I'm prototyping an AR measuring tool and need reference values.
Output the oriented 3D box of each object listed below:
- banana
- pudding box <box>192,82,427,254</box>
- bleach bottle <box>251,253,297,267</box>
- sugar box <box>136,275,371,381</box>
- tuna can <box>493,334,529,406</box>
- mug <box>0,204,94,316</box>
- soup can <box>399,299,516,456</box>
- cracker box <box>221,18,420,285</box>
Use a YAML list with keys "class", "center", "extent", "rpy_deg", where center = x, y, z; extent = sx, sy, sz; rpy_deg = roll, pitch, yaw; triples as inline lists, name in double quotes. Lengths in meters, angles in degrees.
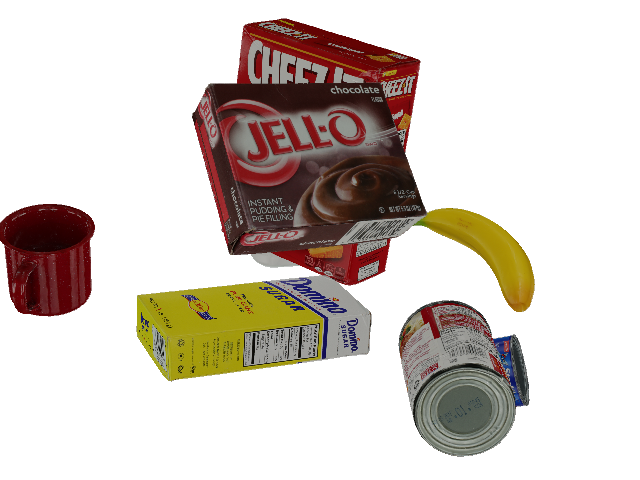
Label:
- class: "banana"
  center: [0.167, 0.011, 1.096]
  extent: [0.069, 0.037, 0.198]
  rpy_deg: [-35, 39, -13]
- class: "pudding box"
  center: [-0.007, -0.042, 0.595]
  extent: [0.113, 0.090, 0.039]
  rpy_deg: [-4, -24, -30]
- class: "bleach bottle"
  center: [-0.026, -0.098, 1.230]
  extent: [0.102, 0.251, 0.068]
  rpy_deg: [-5, 20, -22]
- class: "sugar box"
  center: [-0.056, 0.069, 0.887]
  extent: [0.176, 0.048, 0.093]
  rpy_deg: [-8, 23, -23]
- class: "tuna can"
  center: [0.224, 0.157, 1.276]
  extent: [0.034, 0.086, 0.086]
  rpy_deg: [-12, -4, 17]
- class: "mug"
  center: [-0.273, 0.028, 1.055]
  extent: [0.093, 0.081, 0.117]
  rpy_deg: [9, 33, 5]
- class: "soup can"
  center: [0.091, 0.091, 0.724]
  extent: [0.068, 0.068, 0.102]
  rpy_deg: [0, 20, -1]
- class: "cracker box"
  center: [-0.006, -0.084, 1.009]
  extent: [0.164, 0.214, 0.071]
  rpy_deg: [24, 28, 32]
